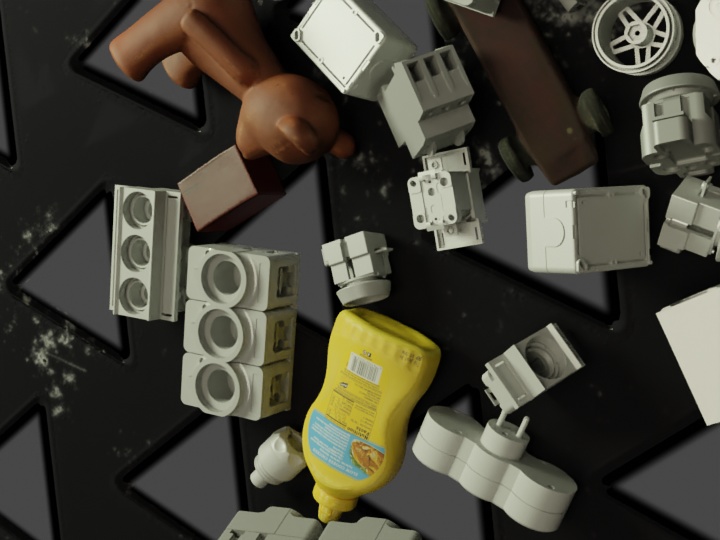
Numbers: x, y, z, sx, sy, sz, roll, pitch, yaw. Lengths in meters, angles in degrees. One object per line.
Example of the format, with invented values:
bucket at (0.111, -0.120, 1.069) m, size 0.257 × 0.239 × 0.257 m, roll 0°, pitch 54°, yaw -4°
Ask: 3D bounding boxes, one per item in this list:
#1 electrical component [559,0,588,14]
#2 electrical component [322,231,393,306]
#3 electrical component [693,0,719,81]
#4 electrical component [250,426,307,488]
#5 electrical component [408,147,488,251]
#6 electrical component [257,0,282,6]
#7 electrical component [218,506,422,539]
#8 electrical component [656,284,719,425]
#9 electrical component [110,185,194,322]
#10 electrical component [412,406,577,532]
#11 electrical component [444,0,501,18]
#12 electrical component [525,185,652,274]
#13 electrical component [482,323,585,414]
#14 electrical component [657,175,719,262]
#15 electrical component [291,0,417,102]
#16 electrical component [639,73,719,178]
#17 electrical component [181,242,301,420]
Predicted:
electrical component at (0.162, -0.227, 0.830) m, size 0.040 × 0.040 × 0.046 m, roll -36°, pitch 84°, yaw 27°
electrical component at (0.000, 0.000, 0.937) m, size 0.066 × 0.048 × 0.055 m, roll -18°, pitch 78°, yaw 29°
electrical component at (0.278, -0.170, 0.765) m, size 0.080 × 0.051 × 0.080 m, roll 3°, pitch 96°, yaw 29°
electrical component at (-0.077, 0.178, 0.997) m, size 0.062 × 0.043 × 0.043 m, roll -46°, pitch 73°, yaw 25°
electrical component at (0.071, -0.057, 0.882) m, size 0.042 × 0.064 × 0.081 m, roll -10°, pitch 90°, yaw 30°
electrical component at (-0.073, -0.264, 0.946) m, size 0.047 × 0.066 × 0.076 m, roll 48°, pitch 143°, yaw 16°
electrical component at (-0.027, 0.273, 0.945) m, size 0.186 × 0.060 × 0.105 m, roll -1°, pitch 121°, yaw 29°
electrical component at (0.304, 0.039, 0.763) m, size 0.150 × 0.062 × 0.089 m, roll -27°, pitch 82°, yaw 28°
electrical component at (-0.197, -0.018, 1.033) m, size 0.079 × 0.063 × 0.121 m, roll 8°, pitch 99°, yaw 28°
electrical component at (0.116, 0.147, 0.883) m, size 0.138 × 0.052 × 0.073 m, roll 29°, pitch 107°, yaw 24°
electrical component at (0.030, -0.278, 0.829) m, size 0.186 × 0.060 × 0.105 m, roll 26°, pitch 105°, yaw 24°
electrical component at (0.176, -0.032, 0.818) m, size 0.061 × 0.096 × 0.061 m, roll 2°, pitch 97°, yaw 56°
electrical component at (0.134, 0.081, 0.856) m, size 0.042 × 0.081 × 0.063 m, roll 56°, pitch 145°, yaw 14°
electrical component at (0.256, -0.035, 0.790) m, size 0.055 × 0.048 × 0.066 m, roll 24°, pitch 129°, yaw 23°
electrical component at (-0.007, -0.197, 0.917) m, size 0.096 × 0.061 × 0.061 m, roll 50°, pitch 115°, yaw 25°
electrical component at (0.235, -0.107, 0.785) m, size 0.058 × 0.078 × 0.057 m, roll -10°, pitch 71°, yaw 30°
electrical component at (-0.113, 0.055, 0.994) m, size 0.089 × 0.062 × 0.150 m, roll 8°, pitch 99°, yaw 28°
